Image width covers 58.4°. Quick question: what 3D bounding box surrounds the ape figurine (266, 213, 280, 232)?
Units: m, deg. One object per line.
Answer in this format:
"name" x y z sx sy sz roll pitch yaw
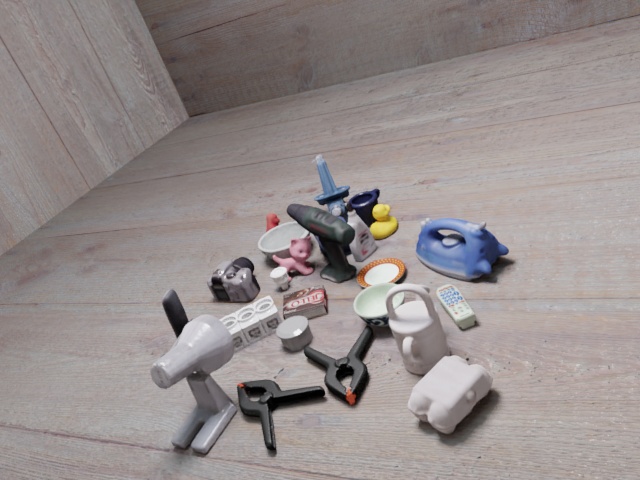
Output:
"ape figurine" -0.146 -0.046 1.868 0.076 0.092 0.077 -20 28 3

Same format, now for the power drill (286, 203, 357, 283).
"power drill" 0.014 0.005 1.538 0.076 0.209 0.228 -39 32 -29

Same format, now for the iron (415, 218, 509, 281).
"iron" 0.319 0.001 1.404 0.257 0.142 0.119 12 42 47

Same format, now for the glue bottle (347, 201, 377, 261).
"glue bottle" 0.102 -0.030 1.578 0.037 0.173 0.078 10 41 45

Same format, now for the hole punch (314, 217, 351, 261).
"hole punch" 0.046 -0.005 1.662 0.109 0.091 0.101 -26 28 -8

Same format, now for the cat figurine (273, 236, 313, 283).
"cat figurine" -0.072 0.044 1.627 0.128 0.118 0.067 -22 28 -1

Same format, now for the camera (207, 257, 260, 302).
"camera" -0.239 0.102 1.659 0.142 0.101 0.137 -2 33 32

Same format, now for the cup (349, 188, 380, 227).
"cup" 0.150 -0.096 1.747 0.118 0.095 0.091 -38 32 -29

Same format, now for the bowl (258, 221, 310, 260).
"bowl" -0.100 0.016 1.744 0.167 0.075 0.167 -16 28 9

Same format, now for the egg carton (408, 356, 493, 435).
"egg carton" 0.238 0.279 1.042 0.150 0.069 0.107 -37 31 -27

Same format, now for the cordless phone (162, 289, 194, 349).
"cordless phone" -0.366 0.228 1.431 0.094 0.185 0.147 -11 29 20

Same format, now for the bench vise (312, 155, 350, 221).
"bench vise" 0.046 -0.151 1.783 0.121 0.220 0.206 -27 28 -11

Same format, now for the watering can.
"watering can" 0.190 0.162 1.150 0.101 0.194 0.172 -18 28 7

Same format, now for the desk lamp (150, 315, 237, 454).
"desk lamp" -0.256 0.294 1.204 0.117 0.214 0.203 -3 33 31

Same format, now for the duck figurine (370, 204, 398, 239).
"duck figurine" 0.178 -0.060 1.674 0.077 0.086 0.105 6 38 42
